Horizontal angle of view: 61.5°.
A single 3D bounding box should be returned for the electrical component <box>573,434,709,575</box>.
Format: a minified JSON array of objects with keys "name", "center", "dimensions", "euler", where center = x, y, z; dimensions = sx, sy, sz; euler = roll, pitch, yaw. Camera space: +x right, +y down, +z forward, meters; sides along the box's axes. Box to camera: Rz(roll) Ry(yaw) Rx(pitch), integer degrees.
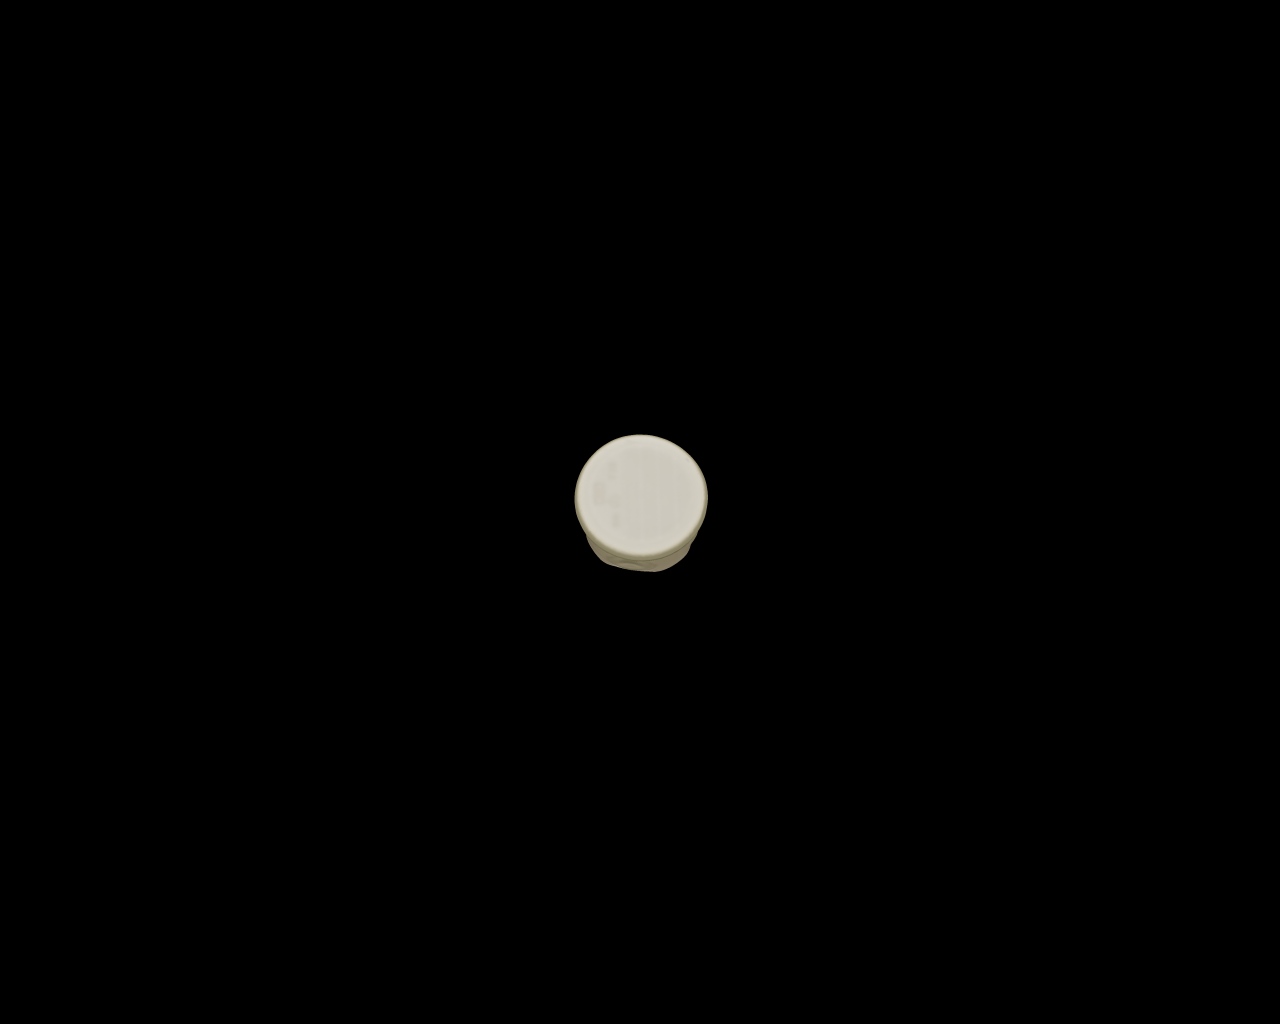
[{"name":"electrical component","center":[0.001,-0.003,0.650],"dimensions":[0.080,0.080,0.051],"euler":[0,-20,0]}]
